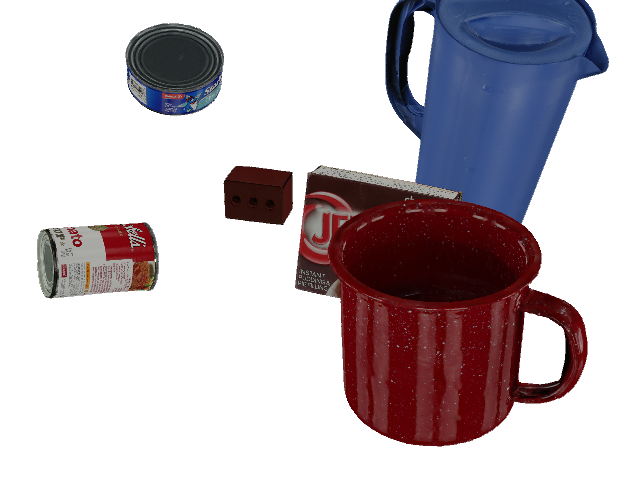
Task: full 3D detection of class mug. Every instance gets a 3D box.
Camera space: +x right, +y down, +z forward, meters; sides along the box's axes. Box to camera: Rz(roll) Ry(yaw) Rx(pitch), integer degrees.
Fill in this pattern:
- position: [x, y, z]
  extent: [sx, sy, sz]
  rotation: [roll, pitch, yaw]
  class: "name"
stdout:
- position: [0.061, 0.040, 0.481]
  extent: [0.117, 0.081, 0.093]
  rotation: [11, 33, 22]
  class: "mug"

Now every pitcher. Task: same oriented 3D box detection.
- position: [0.141, -0.112, 0.953]
  extent: [0.144, 0.149, 0.243]
  rotation: [-11, -40, -15]
  class: "pitcher"

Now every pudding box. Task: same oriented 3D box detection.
- position: [0.042, -0.001, 0.781]
  extent: [0.113, 0.090, 0.039]
  rotation: [10, 19, 12]
  class: "pudding box"

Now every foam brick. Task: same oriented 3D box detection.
- position: [-0.077, -0.057, 1.331]
  extent: [0.078, 0.053, 0.051]
  rotation: [6, 28, 12]
  class: "foam brick"

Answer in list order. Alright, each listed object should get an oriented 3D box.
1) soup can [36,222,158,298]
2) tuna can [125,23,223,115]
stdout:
- position: [-0.216, 0.019, 1.031]
  extent: [0.102, 0.068, 0.069]
  rotation: [-4, 2, -28]
  class: "soup can"
- position: [-0.129, -0.152, 0.947]
  extent: [0.086, 0.086, 0.034]
  rotation: [0, -37, -9]
  class: "tuna can"
